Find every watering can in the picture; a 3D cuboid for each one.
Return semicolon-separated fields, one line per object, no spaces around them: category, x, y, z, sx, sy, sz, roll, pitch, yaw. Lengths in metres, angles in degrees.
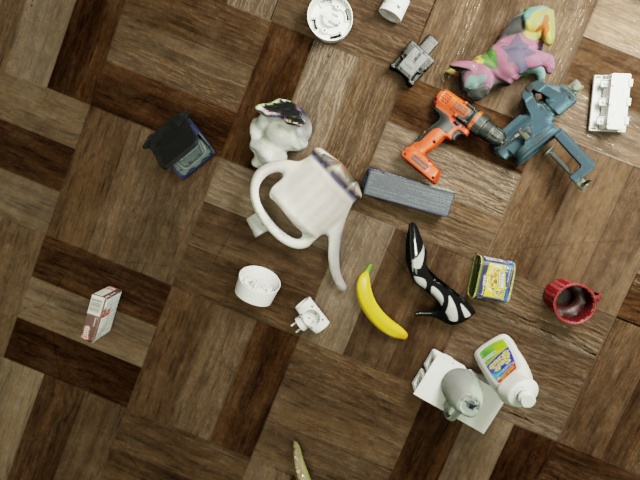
watering can;0.004;-0.059;1.171;0.224;0.105;0.344;-43;106;4

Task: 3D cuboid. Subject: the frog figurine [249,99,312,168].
frog figurine;-0.094;-0.232;1.170;0.137;0.126;0.155;11;133;-7

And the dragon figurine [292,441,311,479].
dragon figurine;-0.001;0.697;1.167;0.122;0.245;0.408;-25;96;11
